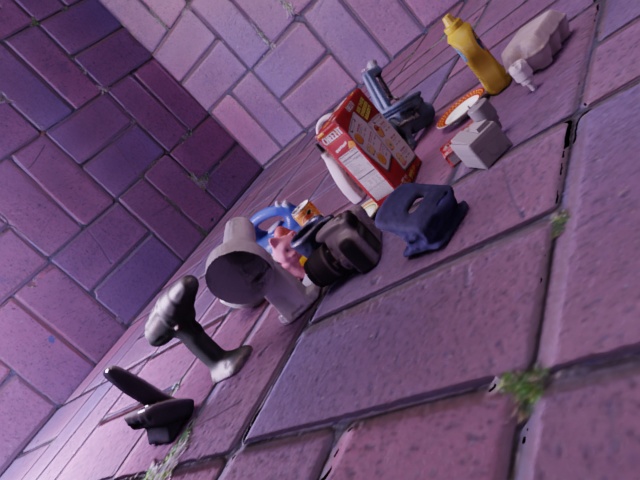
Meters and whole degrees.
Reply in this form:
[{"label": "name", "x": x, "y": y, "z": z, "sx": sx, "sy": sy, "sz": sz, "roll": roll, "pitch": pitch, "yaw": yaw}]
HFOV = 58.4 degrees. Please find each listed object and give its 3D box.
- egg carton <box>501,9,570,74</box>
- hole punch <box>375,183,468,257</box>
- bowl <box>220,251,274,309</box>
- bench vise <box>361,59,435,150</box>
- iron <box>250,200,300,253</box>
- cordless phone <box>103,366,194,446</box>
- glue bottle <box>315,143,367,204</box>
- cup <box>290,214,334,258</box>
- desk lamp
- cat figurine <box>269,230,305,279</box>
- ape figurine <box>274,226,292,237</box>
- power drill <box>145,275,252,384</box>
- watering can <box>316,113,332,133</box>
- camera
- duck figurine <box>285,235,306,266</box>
[{"label": "egg carton", "x": 0.431, "y": -0.391, "z": 1.145, "sx": 0.150, "sy": 0.069, "sz": 0.107, "roll": -52, "pitch": 16, "yaw": -29}, {"label": "hole punch", "x": 0.154, "y": -0.042, "z": 0.876, "sx": 0.109, "sy": 0.091, "sz": 0.101, "roll": -53, "pitch": 16, "yaw": -30}, {"label": "bowl", "x": -0.157, "y": 0.109, "z": 1.371, "sx": 0.167, "sy": 0.075, "sz": 0.167, "roll": -41, "pitch": 14, "yaw": 13}, {"label": "bench vise", "x": 0.169, "y": -0.323, "z": 1.384, "sx": 0.121, "sy": 0.220, "sz": 0.208, "roll": -31, "pitch": 19, "yaw": 43}, {"label": "iron", "x": -0.112, "y": -0.036, "z": 1.525, "sx": 0.258, "sy": 0.141, "sz": 0.119, "roll": -36, "pitch": 16, "yaw": 32}, {"label": "cordless phone", "x": -0.350, "y": 0.308, "z": 1.115, "sx": 0.147, "sy": 0.185, "sz": 0.094, "roll": -31, "pitch": 19, "yaw": 43}, {"label": "glue bottle", "x": 0.049, "y": -0.170, "z": 1.382, "sx": 0.037, "sy": 0.173, "sz": 0.078, "roll": -32, "pitch": 19, "yaw": 41}, {"label": "cup", "x": 0.011, "y": 0.004, "z": 1.150, "sx": 0.117, "sy": 0.095, "sz": 0.092, "roll": -34, "pitch": 17, "yaw": 36}, {"label": "desk lamp", "x": -0.108, "y": 0.059, "z": 1.078, "sx": 0.118, "sy": 0.214, "sz": 0.203, "roll": -40, "pitch": 15, "yaw": 18}, {"label": "cat figurine", "x": -0.078, "y": 0.046, "z": 1.236, "sx": 0.128, "sy": 0.118, "sz": 0.067, "roll": -46, "pitch": 14, "yaw": -4}, {"label": "ape figurine", "x": -0.076, "y": 0.003, "z": 1.410, "sx": 0.076, "sy": 0.092, "sz": 0.078, "roll": -40, "pitch": 15, "yaw": 19}, {"label": "power drill", "x": -0.240, "y": 0.179, "z": 1.122, "sx": 0.229, "sy": 0.208, "sz": 0.076, "roll": -33, "pitch": 18, "yaw": 39}, {"label": "watering can", "x": 0.071, "y": -0.251, "z": 1.513, "sx": 0.101, "sy": 0.194, "sz": 0.172, "roll": -43, "pitch": 14, "yaw": 6}, {"label": "camera", "x": 0.033, "y": 0.012, "z": 1.049, "sx": 0.136, "sy": 0.101, "sz": 0.143, "roll": -39, "pitch": 15, "yaw": 23}, {"label": "duck figurine", "x": -0.061, "y": 0.023, "z": 1.321, "sx": 0.077, "sy": 0.086, "sz": 0.104, "roll": -39, "pitch": 15, "yaw": 23}]
